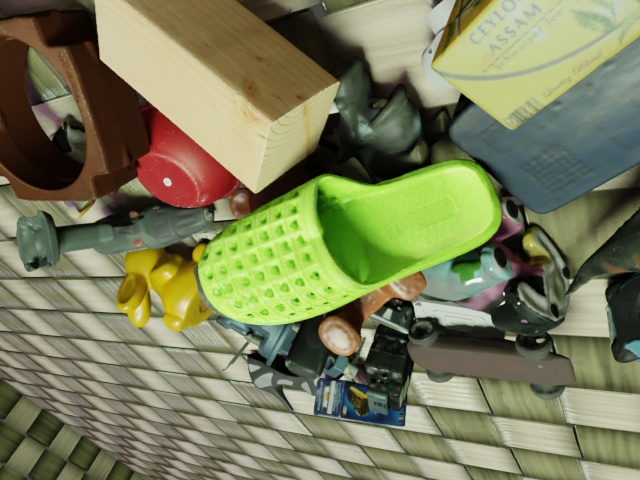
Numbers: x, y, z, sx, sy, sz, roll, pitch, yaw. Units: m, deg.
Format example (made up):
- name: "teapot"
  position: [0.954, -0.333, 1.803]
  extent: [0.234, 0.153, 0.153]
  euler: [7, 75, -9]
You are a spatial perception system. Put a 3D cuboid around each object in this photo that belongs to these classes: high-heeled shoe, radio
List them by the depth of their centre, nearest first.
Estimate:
- name: "radio"
  position: [0.216, -0.125, 0.406]
  extent: [0.131, 0.073, 0.229]
  euler: [35, 141, -11]
- name: "high-heeled shoe"
  position: [-0.042, 0.228, 1.013]
  extent: [0.248, 0.086, 0.145]
  euler: [-45, 74, 33]

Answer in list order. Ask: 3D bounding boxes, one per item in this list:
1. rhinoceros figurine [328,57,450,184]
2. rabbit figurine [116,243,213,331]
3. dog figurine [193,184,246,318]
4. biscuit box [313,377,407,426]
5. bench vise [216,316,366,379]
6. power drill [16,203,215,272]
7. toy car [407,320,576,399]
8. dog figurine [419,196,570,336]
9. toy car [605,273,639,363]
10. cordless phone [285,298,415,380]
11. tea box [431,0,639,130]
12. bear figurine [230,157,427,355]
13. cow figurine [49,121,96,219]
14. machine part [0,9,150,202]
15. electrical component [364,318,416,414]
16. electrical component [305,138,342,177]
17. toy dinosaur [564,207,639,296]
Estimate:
- name: "rhinoceros figurine"
  position: [0.069, -0.093, 0.535]
  extent: [0.112, 0.073, 0.190]
  euler: [6, 142, 39]
- name: "rabbit figurine"
  position: [-0.249, 0.067, 0.863]
  extent: [0.173, 0.162, 0.121]
  euler: [34, 159, 18]
- name: "dog figurine"
  position: [-0.074, 0.039, 0.673]
  extent: [0.121, 0.190, 0.172]
  euler: [1, 139, 30]
- name: "biscuit box"
  position: [0.076, 0.285, 0.936]
  extent: [0.059, 0.063, 0.202]
  euler: [-8, 156, 39]
- name: "bench vise"
  position: [-0.053, 0.161, 0.874]
  extent: [0.241, 0.129, 0.223]
  euler: [29, 146, 2]
- name: "power drill"
  position: [-0.291, -0.014, 0.748]
  extent: [0.232, 0.207, 0.086]
  euler: [-8, 98, 39]
- name: "toy car"
  position: [0.201, 0.139, 0.652]
  extent: [0.202, 0.053, 0.089]
  euler: [-4, 124, 39]
- name: "dog figurine"
  position: [0.146, 0.040, 0.623]
  extent: [0.191, 0.108, 0.219]
  euler: [41, 145, -24]
- name: "toy car"
  position: [0.372, 0.076, 0.539]
  extent: [0.103, 0.109, 0.161]
  euler: [10, 153, -8]
- name: "cordless phone"
  position: [0.043, 0.112, 0.699]
  extent: [0.147, 0.184, 0.088]
  euler: [24, 139, 2]
- name: "tea box"
  position: [0.137, -0.160, 0.324]
  extent: [0.068, 0.170, 0.098]
  euler: [34, 141, -12]
- name: "bear figurine"
  position: [-0.002, -0.002, 0.546]
  extent: [0.195, 0.120, 0.132]
  euler: [50, -176, -7]
- name: "cow figurine"
  position: [-0.355, -0.095, 0.772]
  extent: [0.098, 0.068, 0.167]
  euler: [41, 138, -11]
- name: "machine part"
  position: [-0.307, -0.150, 0.616]
  extent: [0.201, 0.087, 0.201]
  euler: [2, 115, 24]
- name: "electrical component"
  position: [0.105, 0.184, 0.794]
  extent: [0.058, 0.134, 0.114]
  euler: [9, 138, 19]
- name: "electrical component"
  position: [-0.019, -0.086, 0.613]
  extent: [0.102, 0.045, 0.078]
  euler: [21, 115, 2]
- name: "toy dinosaur"
  position: [0.316, -0.029, 0.370]
  extent: [0.192, 0.131, 0.405]
  euler: [19, 142, -33]
